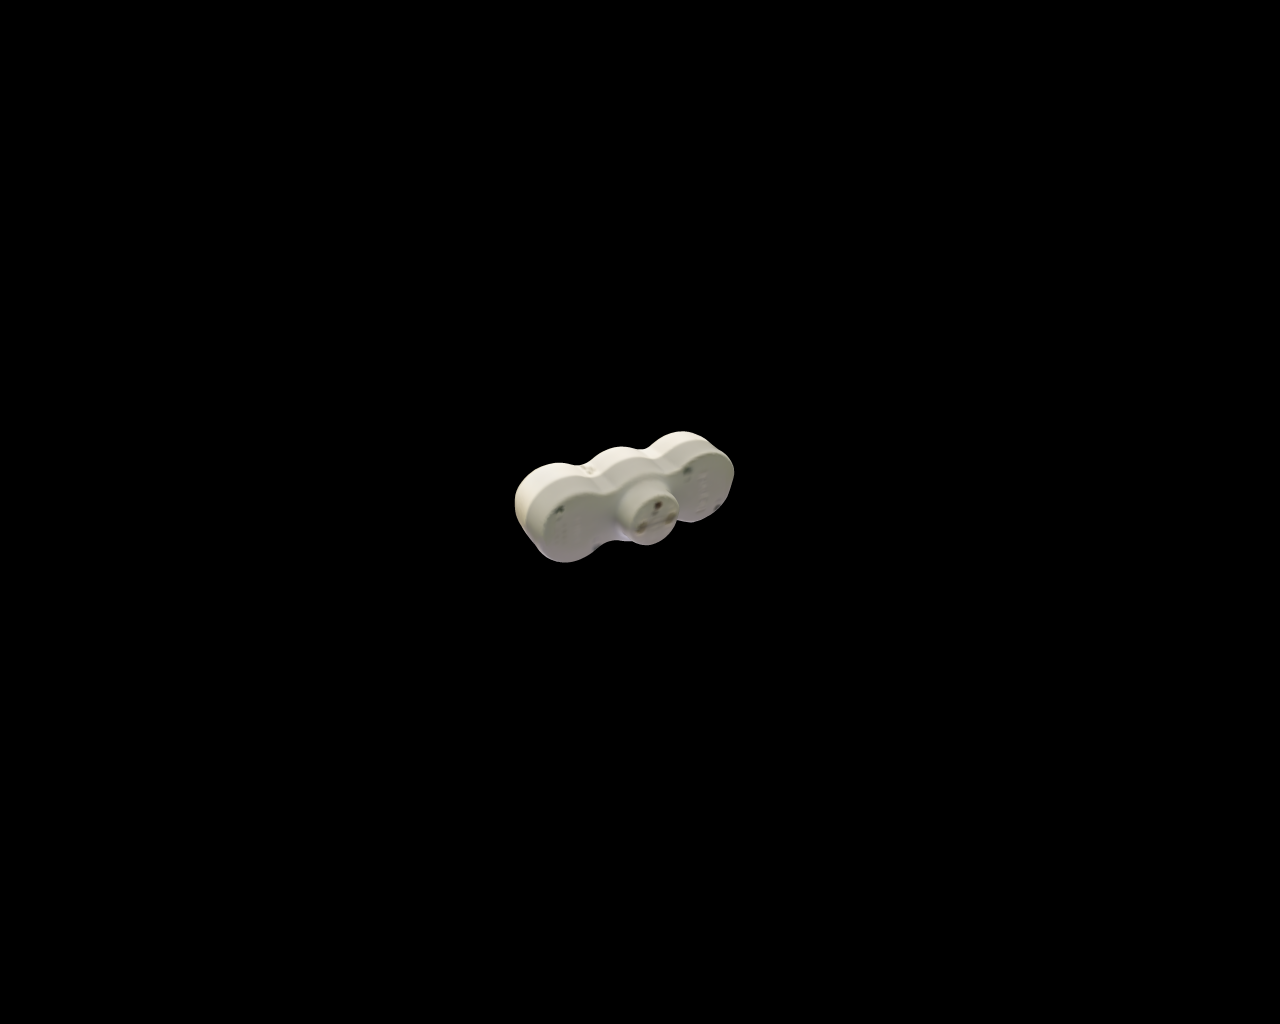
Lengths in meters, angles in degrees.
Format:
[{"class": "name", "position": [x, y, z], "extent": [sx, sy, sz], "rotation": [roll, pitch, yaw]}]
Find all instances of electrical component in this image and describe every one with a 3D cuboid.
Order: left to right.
[{"class": "electrical component", "position": [0.001, -0.003, 0.650], "extent": [0.138, 0.052, 0.074], "rotation": [-17, 36, -24]}]
